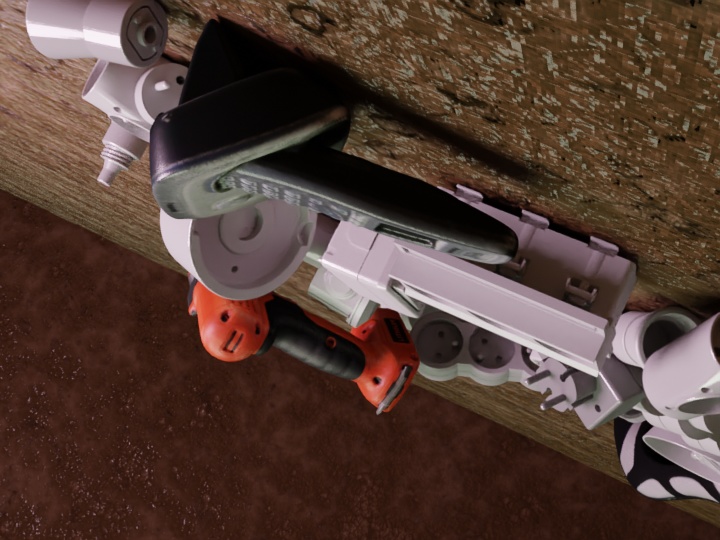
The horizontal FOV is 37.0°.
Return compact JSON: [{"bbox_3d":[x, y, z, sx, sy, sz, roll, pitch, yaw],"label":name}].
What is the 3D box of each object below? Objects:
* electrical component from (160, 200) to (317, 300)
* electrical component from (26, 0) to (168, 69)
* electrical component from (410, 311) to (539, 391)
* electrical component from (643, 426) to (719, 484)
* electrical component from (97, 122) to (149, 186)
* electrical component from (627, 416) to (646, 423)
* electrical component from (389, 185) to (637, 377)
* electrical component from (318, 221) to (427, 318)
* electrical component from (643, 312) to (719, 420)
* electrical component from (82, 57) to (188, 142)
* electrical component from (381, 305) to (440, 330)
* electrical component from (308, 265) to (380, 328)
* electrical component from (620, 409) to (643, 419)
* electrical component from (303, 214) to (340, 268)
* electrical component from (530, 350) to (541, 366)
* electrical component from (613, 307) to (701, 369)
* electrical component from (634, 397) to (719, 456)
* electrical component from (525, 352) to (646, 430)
[{"bbox_3d":[-0.091,-0.039,0.771,0.060,0.108,0.108,27,176,45],"label":"electrical component"},{"bbox_3d":[-0.131,-0.124,0.545,0.065,0.044,0.044,17,169,28],"label":"electrical component"},{"bbox_3d":[0.112,0.074,0.921,0.138,0.052,0.073,5,162,7],"label":"electrical component"},{"bbox_3d":[0.286,0.143,0.860,0.099,0.064,0.099,42,171,8],"label":"electrical component"},{"bbox_3d":[-0.195,-0.097,0.876,0.035,0.061,0.035,26,173,4],"label":"electrical component"},{"bbox_3d":[0.210,0.093,0.896,0.081,0.043,0.043,31,172,-33],"label":"electrical component"},{"bbox_3d":[0.087,0.004,0.601,0.121,0.063,0.078,23,172,20],"label":"electrical component"},{"bbox_3d":[0.025,-0.009,0.740,0.061,0.061,0.096,23,172,24],"label":"electrical component"},{"bbox_3d":[0.208,0.053,0.587,0.079,0.044,0.077,4,158,-11],"label":"electrical component"},{"bbox_3d":[-0.117,-0.102,0.638,0.077,0.044,0.079,29,172,-24],"label":"electrical component"},{"bbox_3d":[0.088,0.049,0.977,0.074,0.052,0.138,18,169,48],"label":"electrical component"},{"bbox_3d":[0.000,0.000,0.828,0.051,0.080,0.080,31,173,5],"label":"electrical component"},{"bbox_3d":[0.194,0.080,0.819,0.055,0.055,0.047,31,175,-34],"label":"electrical component"},{"bbox_3d":[-0.019,-0.017,0.910,0.081,0.043,0.043,27,173,-8],"label":"electrical component"},{"bbox_3d":[0.157,0.054,0.789,0.055,0.047,0.055,26,173,3],"label":"electrical component"},{"bbox_3d":[0.180,0.043,0.661,0.044,0.044,0.065,27,177,-5],"label":"electrical component"},{"bbox_3d":[0.240,0.093,0.753,0.138,0.052,0.074,30,172,-28],"label":"electrical component"},{"bbox_3d":[0.142,0.069,0.704,0.065,0.077,0.047,59,149,20],"label":"electrical component"}]
